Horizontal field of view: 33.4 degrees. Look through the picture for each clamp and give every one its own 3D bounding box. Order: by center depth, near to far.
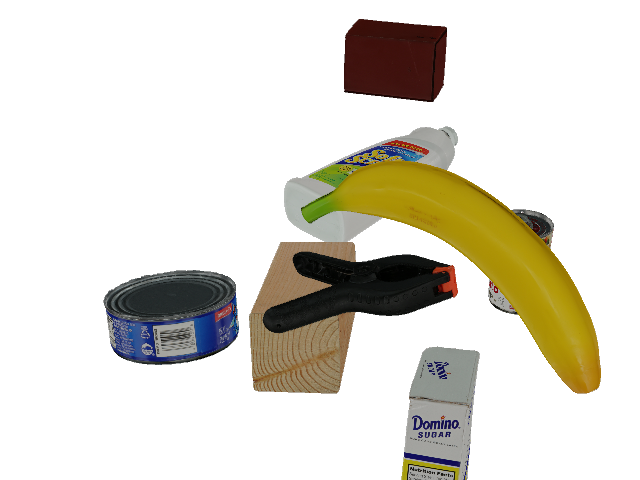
[{"bbox_3d":[0.033,0.046,0.953,0.172,0.039,0.120,-2,34,26],"label":"clamp"}]

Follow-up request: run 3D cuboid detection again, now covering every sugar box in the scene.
[{"bbox_3d":[0.077,0.170,0.732,0.048,0.176,0.093,5,16,11],"label":"sugar box"}]

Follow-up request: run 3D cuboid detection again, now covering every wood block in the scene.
[{"bbox_3d":[-0.014,0.078,1.157,0.091,0.090,0.206,1,20,6],"label":"wood block"}]

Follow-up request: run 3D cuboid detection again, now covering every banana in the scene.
[{"bbox_3d":[0.088,0.008,0.613,0.198,0.070,0.037,33,18,9],"label":"banana"}]

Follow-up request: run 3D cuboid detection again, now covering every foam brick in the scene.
[{"bbox_3d":[0.062,-0.150,0.889,0.078,0.051,0.053,9,28,14],"label":"foam brick"}]

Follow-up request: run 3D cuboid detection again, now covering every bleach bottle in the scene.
[{"bbox_3d":[0.076,-0.084,1.322,0.103,0.068,0.250,27,45,35],"label":"bleach bottle"}]

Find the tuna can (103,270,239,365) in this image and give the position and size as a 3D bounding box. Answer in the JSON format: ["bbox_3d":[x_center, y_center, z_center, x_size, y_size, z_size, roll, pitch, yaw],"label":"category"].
[{"bbox_3d":[-0.096,0.049,0.695,0.086,0.034,0.086,-4,18,1],"label":"tuna can"}]

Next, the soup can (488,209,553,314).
[{"bbox_3d":[0.227,0.024,1.216,0.068,0.102,0.068,-1,30,1],"label":"soup can"}]
